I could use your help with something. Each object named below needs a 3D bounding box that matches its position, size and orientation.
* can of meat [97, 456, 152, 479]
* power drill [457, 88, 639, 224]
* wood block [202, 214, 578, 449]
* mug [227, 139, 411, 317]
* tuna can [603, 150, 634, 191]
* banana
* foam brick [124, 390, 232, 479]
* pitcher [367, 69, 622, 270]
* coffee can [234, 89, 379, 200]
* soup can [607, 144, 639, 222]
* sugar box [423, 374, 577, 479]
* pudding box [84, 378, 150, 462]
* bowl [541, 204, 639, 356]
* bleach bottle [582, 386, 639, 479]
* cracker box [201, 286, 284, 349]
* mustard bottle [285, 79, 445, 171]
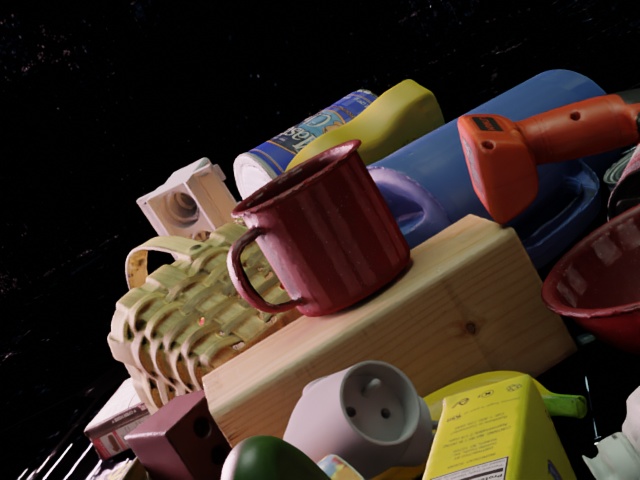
[{"bbox_3d":[-0.146,0.196,0.712,0.084,0.057,0.102,-30,10,18],"label":"can of meat"},{"bbox_3d":[0.185,-0.064,0.644,0.187,0.057,0.184,-15,14,3],"label":"power drill"},{"bbox_3d":[0.040,0.078,0.663,0.206,0.091,0.090,-31,11,-5],"label":"wood block"},{"bbox_3d":[-0.004,0.001,0.663,0.117,0.081,0.093,-36,12,-28],"label":"mug"},{"bbox_3d":[0.262,-0.051,0.811,0.086,0.034,0.086,-29,11,6],"label":"tuna can"},{"bbox_3d":[0.047,0.122,0.586,0.197,0.037,0.070,-31,11,-3],"label":"banana"},{"bbox_3d":[-0.080,0.145,0.710,0.051,0.078,0.052,-21,14,48],"label":"foam brick"},{"bbox_3d":[0.150,-0.046,0.878,0.242,0.149,0.145,-33,-11,-32],"label":"pitcher"},{"bbox_3d":[0.004,-0.066,1.011,0.140,0.103,0.103,-32,10,-21],"label":"coffee can"},{"bbox_3d":[0.237,-0.036,0.716,0.069,0.068,0.102,-23,12,34],"label":"soup can"},{"bbox_3d":[0.066,0.127,0.361,0.048,0.093,0.176,-22,14,18],"label":"sugar box"},{"bbox_3d":[-0.158,0.151,1.000,0.090,0.039,0.113,-28,9,18],"label":"pudding box"},{"bbox_3d":[0.206,0.019,0.583,0.162,0.055,0.162,-29,11,6],"label":"bowl"},{"bbox_3d":[0.224,0.040,0.426,0.251,0.068,0.102,-31,10,6],"label":"bleach bottle"},{"bbox_3d":[-0.023,0.048,1.016,0.214,0.072,0.164,-26,12,18],"label":"cracker box"},{"bbox_3d":[0.023,-0.054,0.925,0.191,0.096,0.058,-34,49,-19],"label":"mustard bottle"}]
